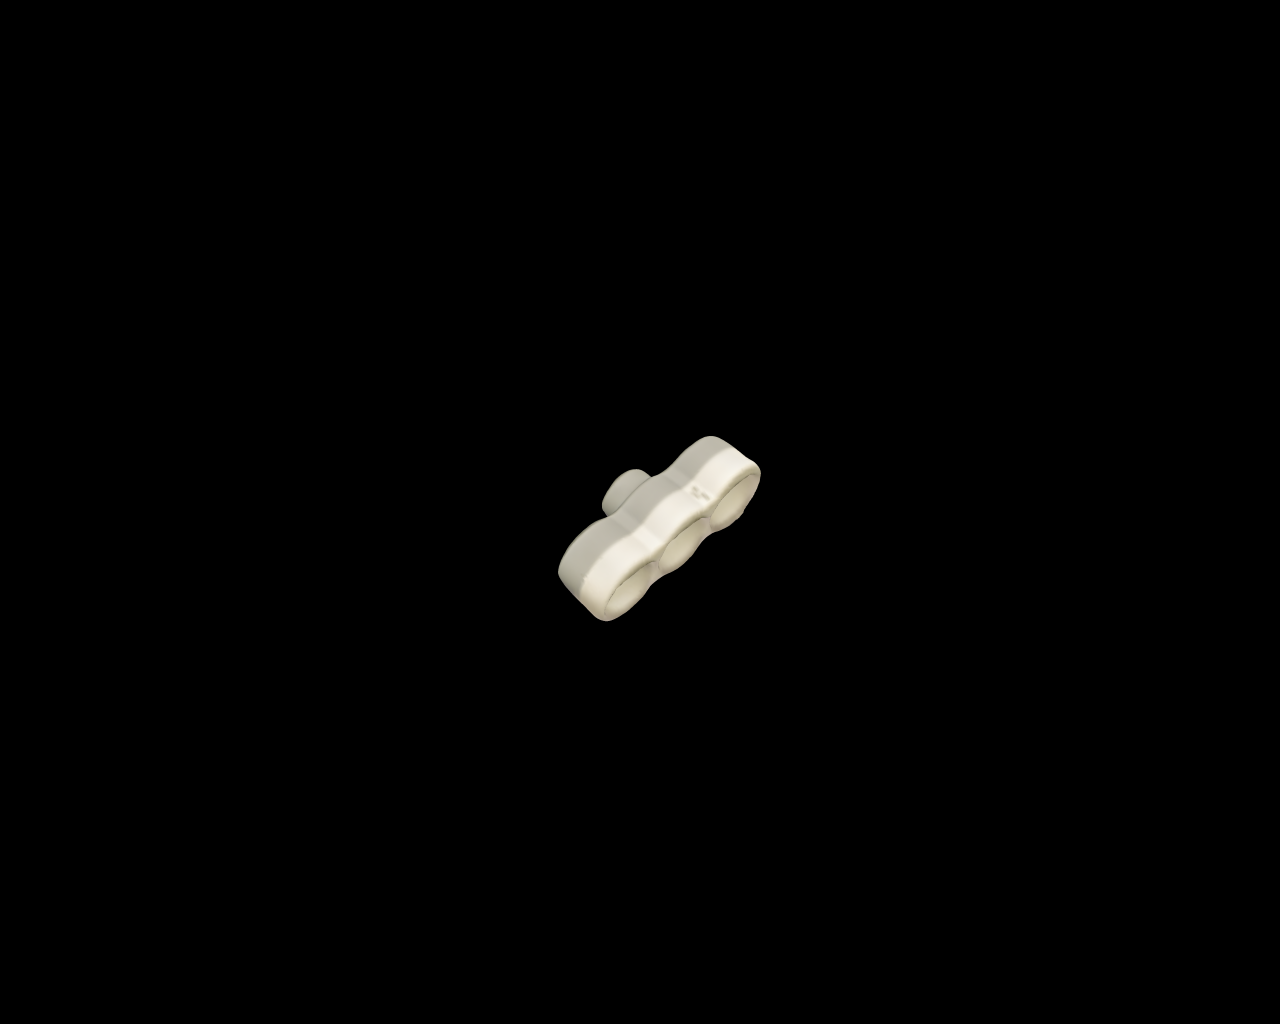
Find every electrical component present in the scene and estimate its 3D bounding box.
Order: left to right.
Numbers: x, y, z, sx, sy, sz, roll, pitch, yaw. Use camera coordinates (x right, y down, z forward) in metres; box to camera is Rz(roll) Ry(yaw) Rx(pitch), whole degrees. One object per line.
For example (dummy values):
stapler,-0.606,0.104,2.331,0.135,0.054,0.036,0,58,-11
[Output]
electrical component,0.001,-0.003,0.650,0.138,0.074,0.052,-39,-24,-22
